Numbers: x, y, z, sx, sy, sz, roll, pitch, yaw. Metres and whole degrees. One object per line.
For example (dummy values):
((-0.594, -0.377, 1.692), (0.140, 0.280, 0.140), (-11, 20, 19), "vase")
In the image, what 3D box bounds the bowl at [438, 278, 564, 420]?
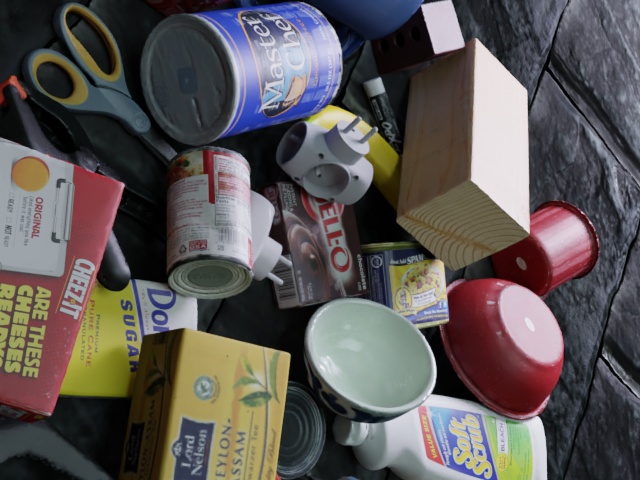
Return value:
((0.196, 0.098, 1.083), (0.162, 0.055, 0.162), (25, 45, -28), "bowl")

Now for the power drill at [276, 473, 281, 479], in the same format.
((-0.112, 0.229, 0.818), (0.187, 0.058, 0.184), (-47, 114, -37), "power drill")

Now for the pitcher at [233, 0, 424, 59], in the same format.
((-0.022, -0.274, 0.946), (0.242, 0.145, 0.149), (21, 57, -35), "pitcher")

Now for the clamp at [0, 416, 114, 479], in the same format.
((-0.237, 0.168, 0.701), (0.209, 0.036, 0.164), (19, 73, -21), "clamp")

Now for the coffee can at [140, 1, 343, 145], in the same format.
((-0.063, -0.141, 0.882), (0.140, 0.103, 0.103), (-22, 98, -49), "coffee can")

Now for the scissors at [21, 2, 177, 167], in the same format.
((-0.164, -0.091, 0.852), (0.096, 0.016, 0.201), (-41, 110, -37), "scissors")

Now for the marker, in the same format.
((0.072, -0.103, 1.067), (0.020, 0.020, 0.121), (-31, 104, -41), "marker")

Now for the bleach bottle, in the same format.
((0.115, 0.202, 1.027), (0.250, 0.068, 0.102), (15, 70, -38), "bleach bottle")

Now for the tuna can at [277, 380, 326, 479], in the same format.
((-0.036, 0.163, 0.914), (0.085, 0.034, 0.086), (8, 78, -41), "tuna can")

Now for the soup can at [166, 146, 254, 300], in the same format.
((-0.087, -0.013, 0.838), (0.068, 0.069, 0.102), (22, 51, -38), "soup can")

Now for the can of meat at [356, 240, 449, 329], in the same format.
((0.077, 0.044, 1.021), (0.101, 0.058, 0.084), (-4, 87, -43), "can of meat")

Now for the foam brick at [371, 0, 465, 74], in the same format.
((0.095, -0.203, 1.064), (0.051, 0.078, 0.053), (-21, 95, -41), "foam brick")

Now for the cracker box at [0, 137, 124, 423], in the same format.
((-0.254, 0.008, 0.677), (0.213, 0.072, 0.164), (21, 69, -18), "cracker box")

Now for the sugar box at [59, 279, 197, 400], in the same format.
((-0.173, 0.072, 0.796), (0.175, 0.048, 0.093), (9, 76, -40), "sugar box")

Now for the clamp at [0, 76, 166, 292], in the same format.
((-0.182, -0.042, 0.790), (0.171, 0.039, 0.120), (45, 21, -24), "clamp")

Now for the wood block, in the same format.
((0.141, -0.085, 1.035), (0.090, 0.090, 0.206), (39, 40, -29), "wood block")

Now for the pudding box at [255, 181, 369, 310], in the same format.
((-0.006, 0.001, 0.964), (0.089, 0.039, 0.113), (-8, 88, -43), "pudding box")

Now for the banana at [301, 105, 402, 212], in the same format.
((0.042, -0.076, 1.019), (0.197, 0.037, 0.069), (34, 53, -35), "banana")

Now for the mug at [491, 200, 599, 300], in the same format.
((0.238, 0.023, 1.160), (0.081, 0.093, 0.117), (-24, 135, -37), "mug")

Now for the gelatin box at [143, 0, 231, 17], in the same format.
((-0.117, -0.215, 0.864), (0.073, 0.089, 0.030), (32, 65, -34), "gelatin box")
